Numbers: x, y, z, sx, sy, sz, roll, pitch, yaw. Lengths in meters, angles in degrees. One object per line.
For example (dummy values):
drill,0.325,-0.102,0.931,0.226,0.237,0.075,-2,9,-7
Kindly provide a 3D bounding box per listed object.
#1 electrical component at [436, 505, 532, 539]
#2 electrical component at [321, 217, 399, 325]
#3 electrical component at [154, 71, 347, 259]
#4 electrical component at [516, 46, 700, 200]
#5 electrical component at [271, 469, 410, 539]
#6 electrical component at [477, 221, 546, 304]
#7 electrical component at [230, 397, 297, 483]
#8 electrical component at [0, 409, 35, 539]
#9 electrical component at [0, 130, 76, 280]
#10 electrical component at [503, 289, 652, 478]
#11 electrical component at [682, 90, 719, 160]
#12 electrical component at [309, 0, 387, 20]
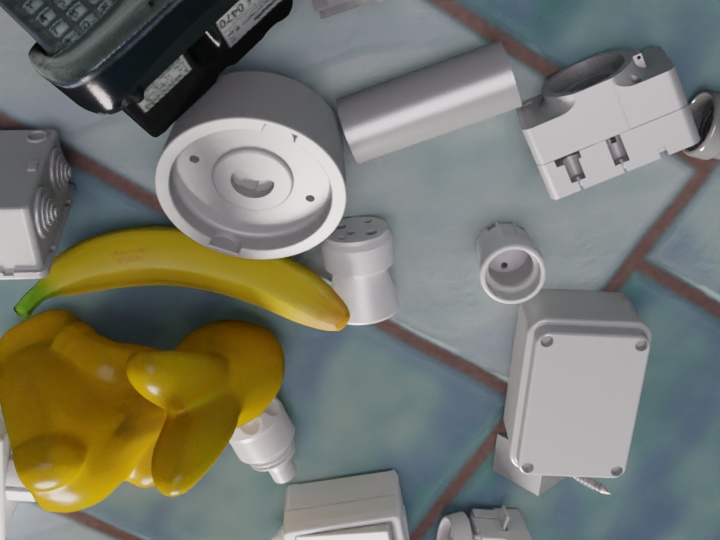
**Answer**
electrical component,0.086,0.197,0.764,0.055,0.048,0.066,6,115,-13
electrical component,0.000,0.000,0.668,0.045,0.045,0.055,-6,115,2
electrical component,-0.060,-0.065,0.622,0.108,0.060,0.108,2,137,2
electrical component,0.141,-0.089,0.623,0.089,0.050,0.055,-22,114,13
electrical component,-0.015,0.187,0.747,0.096,0.061,0.061,-9,115,3
electrical component,0.092,-0.007,0.666,0.040,0.046,0.040,0,115,-1
electrical component,-0.063,0.115,0.722,0.043,0.043,0.062,-22,115,9
electrical component,-0.235,0.136,0.727,0.076,0.047,0.083,5,115,-4
electrical component,-0.219,-0.040,0.616,0.100,0.099,0.048,-1,128,-1
electrical component,0.139,0.075,0.700,0.078,0.057,0.113,3,115,-2
electrical component,0.220,-0.082,0.638,0.046,0.040,0.040,12,115,-13
electrical component,-0.006,-0.163,0.594,0.046,0.040,0.040,-18,115,13
